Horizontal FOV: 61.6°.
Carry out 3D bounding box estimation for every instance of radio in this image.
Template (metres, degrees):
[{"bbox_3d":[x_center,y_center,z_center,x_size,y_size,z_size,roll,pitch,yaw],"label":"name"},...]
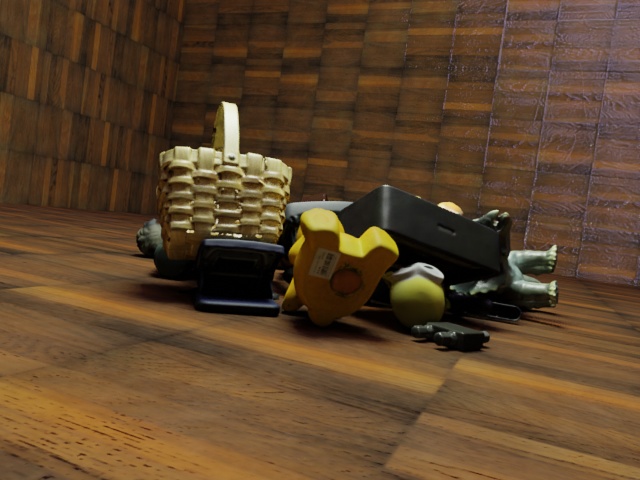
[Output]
[{"bbox_3d":[0.144,0.003,0.797,0.229,0.073,0.131,20,-25,-27],"label":"radio"}]

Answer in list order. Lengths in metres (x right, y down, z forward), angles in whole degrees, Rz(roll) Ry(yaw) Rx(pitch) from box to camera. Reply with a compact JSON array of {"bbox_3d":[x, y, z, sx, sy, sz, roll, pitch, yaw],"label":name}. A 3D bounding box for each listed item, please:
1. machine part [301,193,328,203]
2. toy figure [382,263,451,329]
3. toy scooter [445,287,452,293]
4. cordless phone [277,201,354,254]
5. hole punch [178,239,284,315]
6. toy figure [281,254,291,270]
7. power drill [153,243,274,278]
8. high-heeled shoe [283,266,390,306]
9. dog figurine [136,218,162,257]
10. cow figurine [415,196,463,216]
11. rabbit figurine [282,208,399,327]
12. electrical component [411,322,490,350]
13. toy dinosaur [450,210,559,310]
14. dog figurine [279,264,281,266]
[{"bbox_3d":[-0.002,-0.003,1.078,0.056,0.179,0.179,-6,1,5],"label":"machine part"},{"bbox_3d":[0.141,0.079,0.752,0.082,0.089,0.180,-22,-12,6],"label":"toy figure"},{"bbox_3d":[0.251,0.074,1.171,0.135,0.075,0.184,13,-3,-4],"label":"toy scooter"},{"bbox_3d":[-0.015,-0.013,0.931,0.147,0.088,0.184,-2,-2,-15],"label":"cordless phone"},{"bbox_3d":[-0.110,0.045,0.708,0.142,0.092,0.116,3,0,-19],"label":"hole punch"},{"bbox_3d":[-0.058,0.029,1.095,0.064,0.058,0.154,24,-17,7],"label":"toy figure"},{"bbox_3d":[-0.184,0.027,0.966,0.207,0.086,0.232,11,4,3],"label":"power drill"},{"bbox_3d":[0.058,0.064,0.902,0.145,0.086,0.248,0,-4,36],"label":"high-heeled shoe"},{"bbox_3d":[-0.317,-0.042,1.184,0.121,0.172,0.190,-3,-8,18],"label":"dog figurine"},{"bbox_3d":[0.154,-0.020,0.905,0.167,0.098,0.068,1,34,-8],"label":"cow figurine"},{"bbox_3d":[0.013,0.026,0.697,0.122,0.162,0.173,6,25,-16],"label":"rabbit figurine"},{"bbox_3d":[0.159,0.114,0.647,0.094,0.021,0.063,5,3,-36],"label":"electrical component"},{"bbox_3d":[0.351,0.074,1.027,0.192,0.131,0.404,2,-17,22],"label":"toy dinosaur"},{"bbox_3d":[-0.034,0.023,1.233,0.219,0.191,0.108,33,-29,16],"label":"dog figurine"}]
